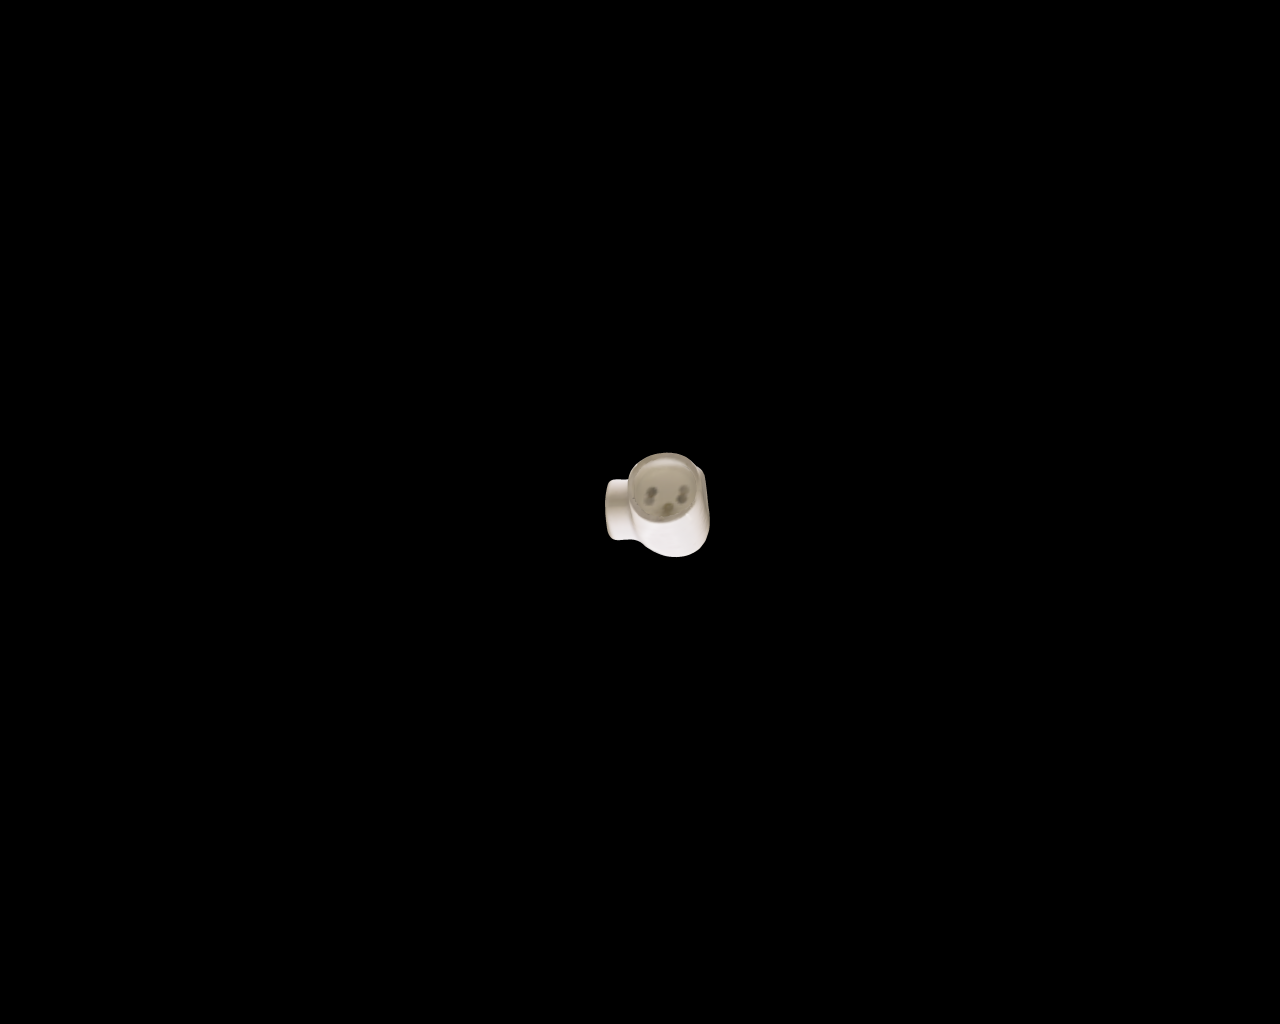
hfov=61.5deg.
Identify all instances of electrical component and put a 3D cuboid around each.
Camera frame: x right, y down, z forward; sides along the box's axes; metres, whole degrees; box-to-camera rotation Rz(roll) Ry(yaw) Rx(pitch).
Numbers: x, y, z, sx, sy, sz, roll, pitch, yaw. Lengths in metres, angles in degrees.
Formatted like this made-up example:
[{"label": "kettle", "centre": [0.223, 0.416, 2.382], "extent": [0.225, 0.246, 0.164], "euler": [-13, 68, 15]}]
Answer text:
[{"label": "electrical component", "centre": [0.001, -0.003, 0.650], "extent": [0.079, 0.044, 0.077], "euler": [-2, -18, 7]}]
